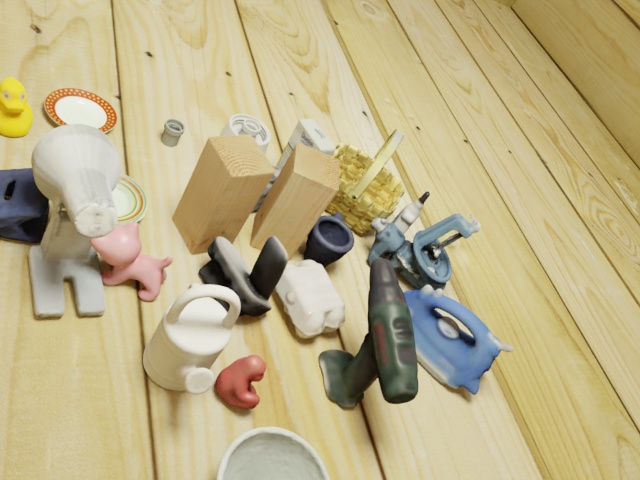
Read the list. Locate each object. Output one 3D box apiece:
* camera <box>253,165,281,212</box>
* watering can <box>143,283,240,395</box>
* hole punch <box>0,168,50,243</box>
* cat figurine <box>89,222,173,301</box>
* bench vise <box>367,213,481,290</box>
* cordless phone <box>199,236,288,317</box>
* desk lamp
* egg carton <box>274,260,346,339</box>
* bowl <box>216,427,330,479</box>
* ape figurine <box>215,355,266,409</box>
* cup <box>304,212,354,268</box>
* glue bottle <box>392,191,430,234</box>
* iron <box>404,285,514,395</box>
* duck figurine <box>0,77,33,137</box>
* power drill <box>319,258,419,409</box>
[{"bbox_3d":[-0.147,-0.135,1.155,0.144,0.100,0.136,-2,53,-37],"label":"camera"},{"bbox_3d":[-0.173,0.133,0.809,0.101,0.194,0.172,-8,57,-40],"label":"watering can"},{"bbox_3d":[-0.462,-0.060,0.867,0.101,0.091,0.108,11,46,-27],"label":"hole punch"},{"bbox_3d":[-0.291,0.023,0.889,0.128,0.117,0.067,22,42,-16],"label":"cat figurine"},{"bbox_3d":[0.210,0.012,1.176,0.208,0.219,0.121,21,43,-18],"label":"bench vise"},{"bbox_3d":[-0.115,0.034,0.951,0.094,0.185,0.147,-19,64,-44],"label":"cordless phone"},{"bbox_3d":[-0.347,-0.029,0.825,0.118,0.213,0.203,0,52,-35],"label":"desk lamp"},{"bbox_3d":[-0.023,0.105,1.039,0.107,0.069,0.150,-9,58,-40],"label":"egg carton"},{"bbox_3d":[-0.071,0.345,0.772,0.168,0.074,0.167,20,43,-19],"label":"bowl"},{"bbox_3d":[-0.111,0.206,0.862,0.076,0.092,0.078,23,42,-16],"label":"ape figurine"},{"bbox_3d":[0.010,0.004,1.138,0.092,0.095,0.118,28,41,-10],"label":"cup"},{"bbox_3d":[0.187,-0.045,1.250,0.037,0.173,0.078,36,40,-1],"label":"glue bottle"},{"bbox_3d":[0.243,0.167,1.112,0.258,0.141,0.119,43,41,7],"label":"iron"},{"bbox_3d":[-0.537,-0.243,0.993,0.078,0.086,0.104,-8,57,-40],"label":"duck figurine"},{"bbox_3d":[0.080,0.174,0.939,0.076,0.208,0.229,8,48,-29],"label":"power drill"}]
